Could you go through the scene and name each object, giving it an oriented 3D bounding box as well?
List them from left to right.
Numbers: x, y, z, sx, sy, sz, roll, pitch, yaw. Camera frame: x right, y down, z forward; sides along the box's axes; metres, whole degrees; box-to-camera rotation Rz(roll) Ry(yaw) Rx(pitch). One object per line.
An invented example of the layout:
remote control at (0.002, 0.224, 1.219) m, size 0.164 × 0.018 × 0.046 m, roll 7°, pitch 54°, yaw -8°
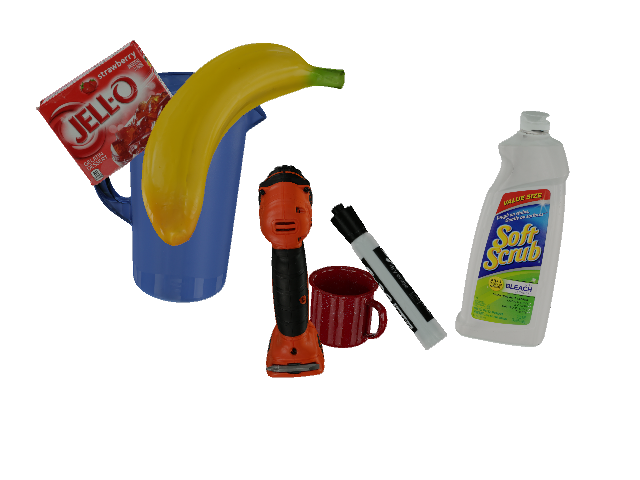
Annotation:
gelatin box at (-0.156, -0.096, 0.806) m, size 0.089 × 0.073 × 0.030 m, roll -32°, pitch 19°, yaw 3°
pitcher at (-0.162, -0.058, 1.188) m, size 0.149 × 0.243 × 0.144 m, roll 28°, pitch 33°, yaw 35°
banana at (-0.056, -0.069, 0.616) m, size 0.070 × 0.037 × 0.197 m, roll 21°, pitch 44°, yaw 19°
power drill at (-0.031, 0.027, 1.047) m, size 0.057 × 0.188 × 0.184 m, roll -4°, pitch 16°, yaw 1°
mug at (0.038, 0.093, 1.411) m, size 0.117 × 0.081 × 0.093 m, roll 19°, pitch 28°, yaw 30°
marker at (0.047, 0.024, 0.758) m, size 0.020 × 0.121 × 0.020 m, roll -35°, pitch -8°, yaw -6°
bleach bottle at (0.210, -0.015, 1.155) m, size 0.103 × 0.251 × 0.068 m, roll 9°, pitch 18°, yaw 16°
